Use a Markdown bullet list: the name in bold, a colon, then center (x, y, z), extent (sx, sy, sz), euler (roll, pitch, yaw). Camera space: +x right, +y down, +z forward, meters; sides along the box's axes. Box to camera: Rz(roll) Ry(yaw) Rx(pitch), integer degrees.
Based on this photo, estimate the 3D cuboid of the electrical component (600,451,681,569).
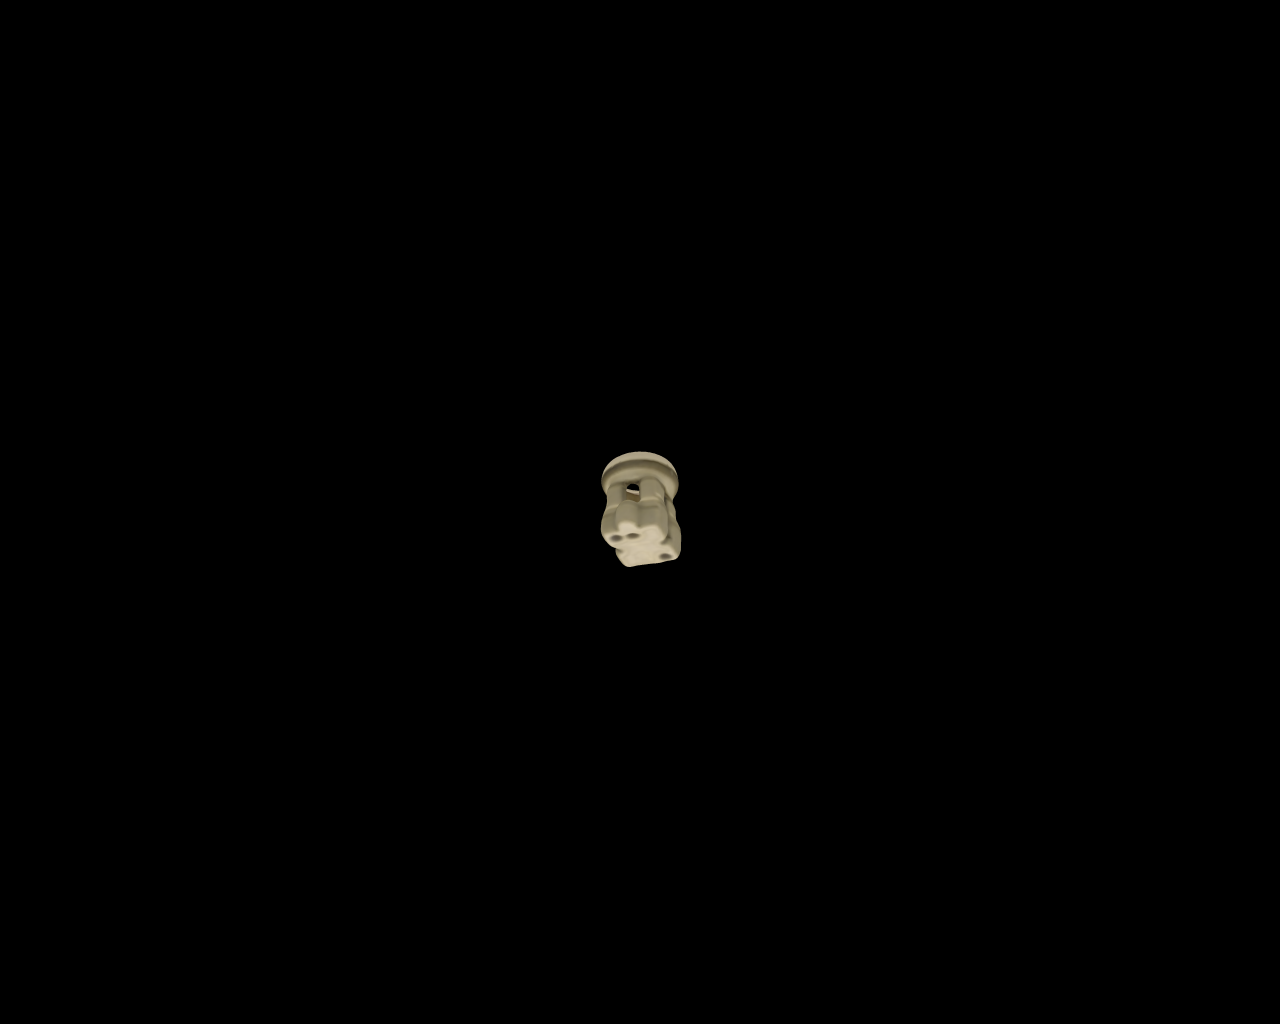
- **electrical component**: center (0.001, -0.003, 0.650), extent (0.048, 0.055, 0.066), euler (-10, -34, 15)
